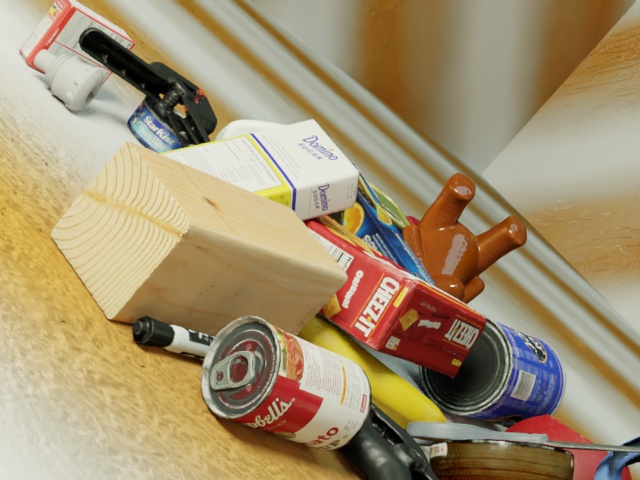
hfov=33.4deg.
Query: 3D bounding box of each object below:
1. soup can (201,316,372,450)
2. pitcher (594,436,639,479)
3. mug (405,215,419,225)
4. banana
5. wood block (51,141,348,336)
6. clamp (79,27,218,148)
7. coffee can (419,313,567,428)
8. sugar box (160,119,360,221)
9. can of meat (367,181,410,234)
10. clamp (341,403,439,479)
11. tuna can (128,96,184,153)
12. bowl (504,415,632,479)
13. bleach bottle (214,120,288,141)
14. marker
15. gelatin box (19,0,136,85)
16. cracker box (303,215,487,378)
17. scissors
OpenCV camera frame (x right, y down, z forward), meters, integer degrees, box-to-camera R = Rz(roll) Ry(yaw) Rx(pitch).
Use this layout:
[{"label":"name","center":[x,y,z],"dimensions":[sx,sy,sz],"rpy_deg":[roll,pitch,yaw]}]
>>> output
[{"label":"soup can","center":[-0.021,0.098,0.717],"dimensions":[0.102,0.068,0.069],"rpy_deg":[29,17,-44]},{"label":"pitcher","center":[0.275,0.239,0.826],"dimensions":[0.242,0.145,0.149],"rpy_deg":[-2,6,-37]},{"label":"mug","center":[0.122,0.031,1.339],"dimensions":[0.117,0.081,0.093],"rpy_deg":[45,13,17]},{"label":"banana","center":[0.038,0.112,0.915],"dimensions":[0.197,0.037,0.069],"rpy_deg":[40,14,-6]},{"label":"wood block","center":[-0.081,0.012,0.787],"dimensions":[0.091,0.090,0.205],"rpy_deg":[49,15,30]},{"label":"clamp","center":[-0.142,-0.133,1.058],"dimensions":[0.164,0.036,0.209],"rpy_deg":[48,9,8]},{"label":"coffee can","center":[0.179,0.137,1.098],"dimensions":[0.140,0.103,0.103],"rpy_deg":[23,21,-53]},{"label":"sugar box","center":[-0.065,-0.048,0.914],"dimensions":[0.176,0.048,0.093],"rpy_deg":[-12,42,-24]},{"label":"can of meat","center":[0.058,-0.011,1.289],"dimensions":[0.057,0.084,0.102],"rpy_deg":[35,13,-25]},{"label":"clamp","center":[0.067,0.176,0.778],"dimensions":[0.120,0.039,0.171],"rpy_deg":[36,13,-32]},{"label":"tuna can","center":[-0.157,-0.110,1.109],"dimensions":[0.086,0.034,0.086],"rpy_deg":[39,13,-11]},{"label":"bowl","center":[0.245,0.217,1.034],"dimensions":[0.162,0.055,0.162],"rpy_deg":[33,-2,1]},{"label":"bleach bottle","center":[-0.065,-0.089,1.143],"dimensions":[0.102,0.068,0.251],"rpy_deg":[11,3,-8]},{"label":"marker","center":[-0.084,0.072,0.732],"dimensions":[0.121,0.020,0.020],"rpy_deg":[25,20,-51]},{"label":"gelatin box","center":[-0.238,-0.191,1.052],"dimensions":[0.089,0.073,0.030],"rpy_deg":[25,20,-51]},{"label":"cracker box","center":[0.027,0.033,0.975],"dimensions":[0.214,0.072,0.164],"rpy_deg":[33,4,34]},{"label":"scissors","center":[0.156,0.158,0.844],"dimensions":[0.202,0.016,0.096],"rpy_deg":[-5,-18,32]}]
